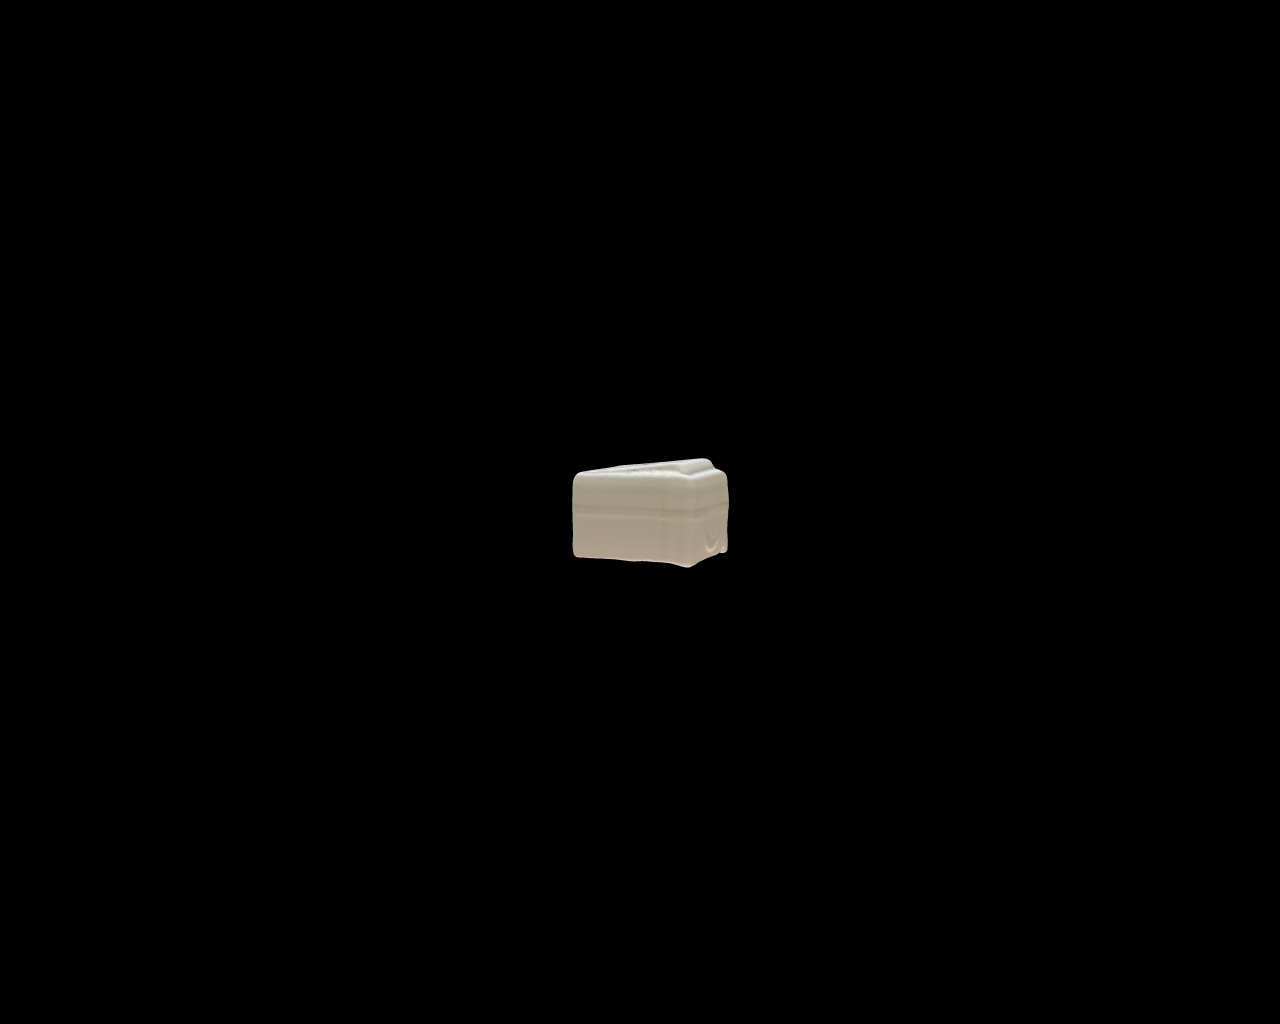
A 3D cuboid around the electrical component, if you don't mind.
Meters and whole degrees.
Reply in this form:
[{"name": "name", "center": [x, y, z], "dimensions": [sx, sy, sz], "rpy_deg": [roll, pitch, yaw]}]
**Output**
[{"name": "electrical component", "center": [0.001, -0.003, 0.650], "dimensions": [0.096, 0.061, 0.062], "rpy_deg": [3, 8, 26]}]
